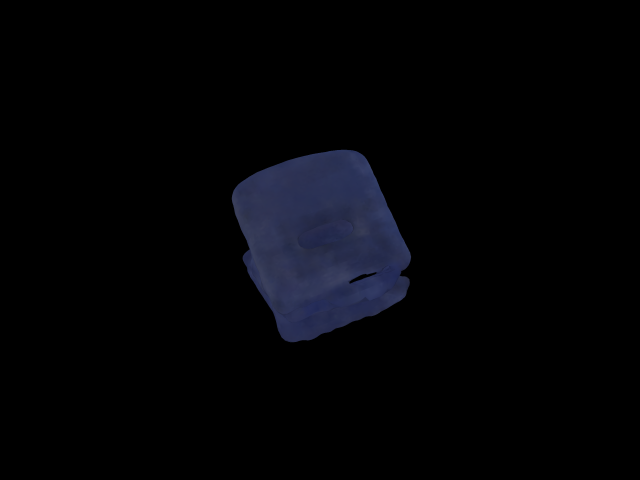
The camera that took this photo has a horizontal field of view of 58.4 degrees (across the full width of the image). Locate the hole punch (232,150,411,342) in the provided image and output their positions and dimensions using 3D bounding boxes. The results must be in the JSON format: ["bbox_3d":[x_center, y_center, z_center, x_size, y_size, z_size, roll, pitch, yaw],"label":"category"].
[{"bbox_3d":[0.004,0.001,0.400,0.109,0.091,0.101,-20,50,-17],"label":"hole punch"}]
